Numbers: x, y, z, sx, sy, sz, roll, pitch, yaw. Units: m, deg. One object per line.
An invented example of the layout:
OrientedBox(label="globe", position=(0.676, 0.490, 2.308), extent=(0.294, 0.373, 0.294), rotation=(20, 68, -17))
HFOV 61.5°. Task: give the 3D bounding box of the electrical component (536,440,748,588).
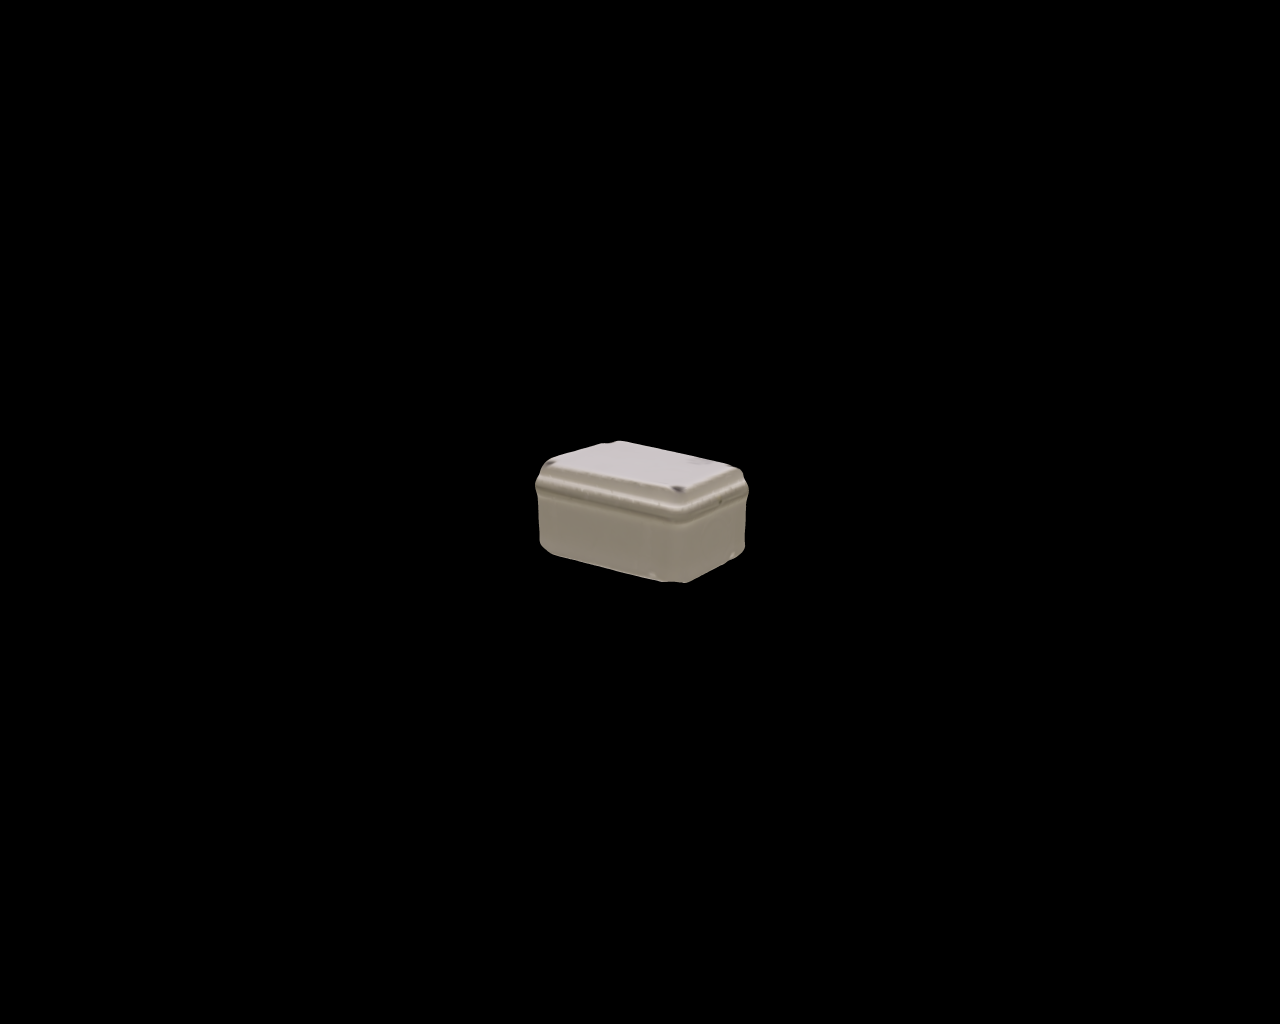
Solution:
OrientedBox(label="electrical component", position=(0.001, -0.003, 0.650), extent=(0.113, 0.057, 0.078), rotation=(14, 22, 36))
